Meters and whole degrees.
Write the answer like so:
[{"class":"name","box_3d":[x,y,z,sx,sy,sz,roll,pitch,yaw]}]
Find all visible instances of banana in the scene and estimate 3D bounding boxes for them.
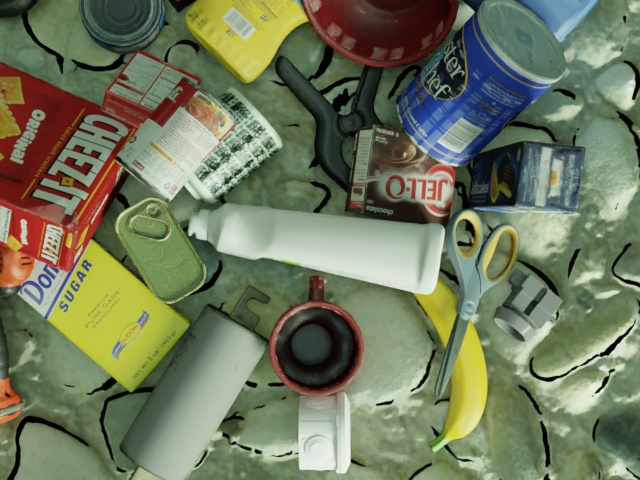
[{"class":"banana","box_3d":[0.135,0.119,1.105,0.069,0.037,0.198,-8,89,-4]}]

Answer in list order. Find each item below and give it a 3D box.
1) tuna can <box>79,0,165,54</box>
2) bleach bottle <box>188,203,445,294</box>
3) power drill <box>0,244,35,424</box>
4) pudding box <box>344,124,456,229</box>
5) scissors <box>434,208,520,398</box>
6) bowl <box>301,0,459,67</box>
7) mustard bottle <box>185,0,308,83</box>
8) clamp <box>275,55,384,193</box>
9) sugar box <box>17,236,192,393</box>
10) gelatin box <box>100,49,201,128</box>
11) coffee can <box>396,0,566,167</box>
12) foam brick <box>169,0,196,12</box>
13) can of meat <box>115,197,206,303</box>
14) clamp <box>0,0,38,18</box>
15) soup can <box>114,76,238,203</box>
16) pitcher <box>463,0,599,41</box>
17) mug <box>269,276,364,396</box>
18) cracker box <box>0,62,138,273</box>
[{"class":"tuna can","box_3d":[-0.203,-0.237,1.097,0.086,0.034,0.086,0,88,-4]},{"class":"bleach bottle","box_3d":[-0.007,0.001,1.059,0.251,0.102,0.068,9,83,4]},{"class":"power drill","box_3d":[-0.365,0.087,1.050,0.185,0.057,0.188,0,95,20]},{"class":"pudding box","box_3d":[0.085,-0.063,1.086,0.113,0.039,0.090,9,87,-29]},{"class":"scissors","box_3d":[0.138,0.052,1.082,0.096,0.016,0.201,43,65,-15]},{"class":"bowl","box_3d":[0.063,-0.254,1.051,0.162,0.055,0.162,12,129,14]},{"class":"mustard bottle","box_3d":[-0.043,-0.260,1.095,0.096,0.058,0.191,44,86,-4]},{"class":"clamp","box_3d":[0.036,-0.128,1.107,0.120,0.039,0.171,-22,97,-5]},{"class":"sugar box","box_3d":[-0.225,0.062,1.080,0.176,0.048,0.093,40,87,-3]},{"class":"gelatin box","box_3d":[-0.169,-0.146,1.074,0.073,0.089,0.030,25,132,-2]},{"class":"coffee can","box_3d":[0.155,-0.153,1.046,0.102,0.141,0.103,21,47,-24]},{"class":"foam brick","box_3d":[-0.139,-0.274,1.081,0.051,0.078,0.053,-35,91,-6]},{"class":"can of meat","box_3d":[-0.156,0.011,1.066,0.057,0.084,0.102,-31,90,-4]},{"class":"clamp","box_3d":[-0.284,-0.280,1.077,0.210,0.036,0.165,-37,72,2]},{"class":"soup can","box_3d":[-0.135,-0.093,1.003,0.068,0.068,0.102,40,86,-2]},{"class":"pitcher","box_3d":[0.176,-0.311,1.076,0.243,0.149,0.144,44,57,-5]},{"class":"mug","box_3d":[-0.006,0.094,1.074,0.093,0.081,0.117,-1,88,-4]},{"class":"cracker box","box_3d":[-0.301,-0.085,1.027,0.213,0.072,0.164,23,48,-2]}]
